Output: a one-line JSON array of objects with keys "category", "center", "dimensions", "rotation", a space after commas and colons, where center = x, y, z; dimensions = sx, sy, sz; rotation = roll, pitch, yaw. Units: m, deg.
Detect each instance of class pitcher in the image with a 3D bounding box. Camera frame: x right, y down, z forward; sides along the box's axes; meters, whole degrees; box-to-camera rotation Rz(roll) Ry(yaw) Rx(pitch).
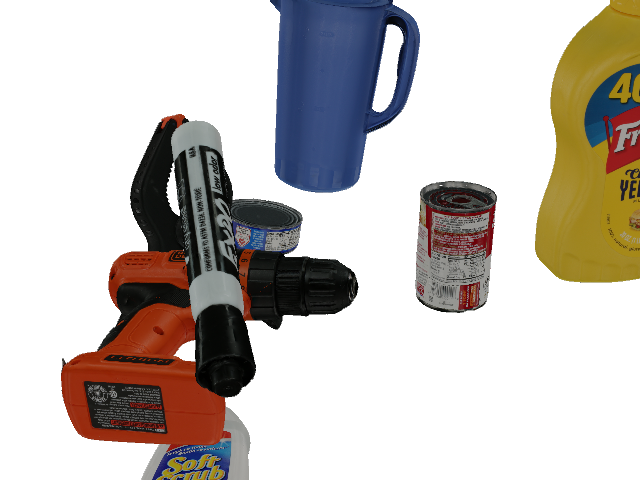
[{"category": "pitcher", "center": [0.017, -0.184, 1.288], "dimensions": [0.144, 0.243, 0.149], "rotation": [-7, 28, -26]}]

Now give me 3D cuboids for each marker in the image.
[{"category": "marker", "center": [-0.038, 0.003, 0.364], "dimensions": [0.020, 0.020, 0.121], "rotation": [0, 44, -13]}]

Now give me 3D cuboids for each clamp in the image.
[{"category": "clamp", "center": [-0.108, -0.004, 0.935], "dimensions": [0.164, 0.210, 0.036], "rotation": [-1, 1, -33]}]

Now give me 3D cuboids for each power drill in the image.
[{"category": "power drill", "center": [-0.077, 0.062, 0.719], "dimensions": [0.184, 0.057, 0.187], "rotation": [-1, 24, 13]}]

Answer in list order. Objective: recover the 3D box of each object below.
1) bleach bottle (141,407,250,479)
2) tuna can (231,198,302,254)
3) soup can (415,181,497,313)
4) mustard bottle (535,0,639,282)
[{"category": "bleach bottle", "center": [-0.111, 0.208, 0.897], "dimensions": [0.102, 0.068, 0.251], "rotation": [-2, 24, -1]}, {"category": "tuna can", "center": [-0.064, -0.014, 1.132], "dimensions": [0.086, 0.034, 0.086], "rotation": [8, 20, -3]}, {"category": "soup can", "center": [0.121, 0.006, 0.960], "dimensions": [0.068, 0.102, 0.068], "rotation": [0, 24, 0]}, {"category": "mustard bottle", "center": [0.178, -0.072, 0.609], "dimensions": [0.096, 0.192, 0.058], "rotation": [-7, 28, -12]}]
